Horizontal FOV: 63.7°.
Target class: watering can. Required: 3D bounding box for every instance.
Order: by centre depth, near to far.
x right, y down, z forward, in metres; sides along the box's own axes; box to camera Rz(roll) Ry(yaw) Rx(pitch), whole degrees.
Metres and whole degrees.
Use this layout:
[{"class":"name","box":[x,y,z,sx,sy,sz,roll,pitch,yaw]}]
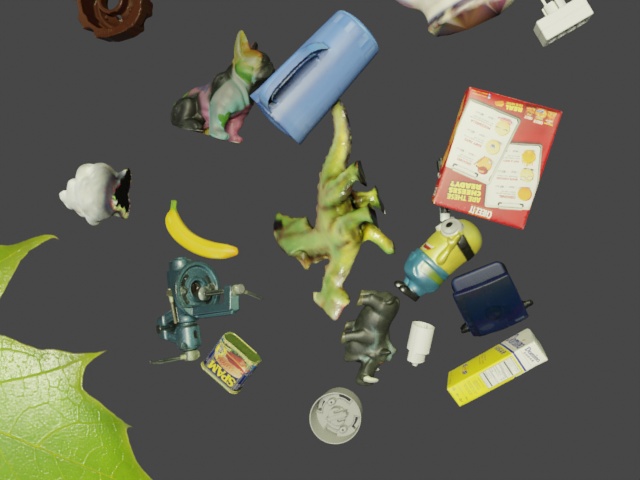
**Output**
[{"class":"watering can","box":[0.278,-0.495,0.896,0.345,0.104,0.225,-17,88,26]}]

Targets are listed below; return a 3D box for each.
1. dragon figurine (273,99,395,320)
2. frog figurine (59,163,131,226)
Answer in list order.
[{"class":"dragon figurine","box":[0.003,-0.051,1.012,0.241,0.121,0.416,-23,72,23]},{"class":"frog figurine","box":[-0.513,-0.103,1.143,0.159,0.125,0.135,2,114,4]}]
